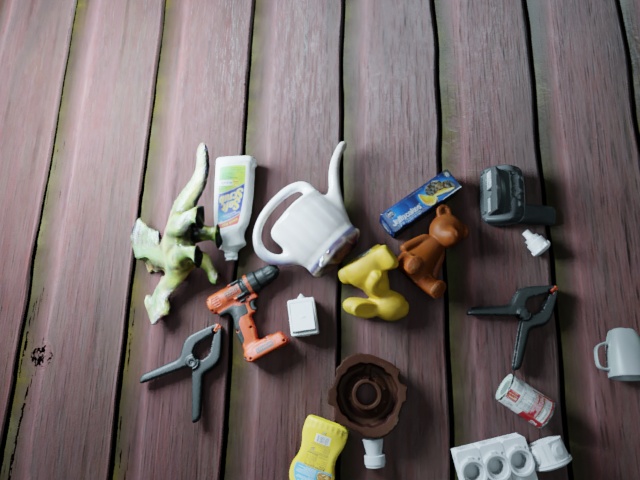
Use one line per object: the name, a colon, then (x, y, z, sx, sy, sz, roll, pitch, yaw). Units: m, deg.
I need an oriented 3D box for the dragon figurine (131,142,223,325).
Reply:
dragon figurine: (-0.351, -0.012, 1.194, 0.242, 0.412, 0.122, -3, -7, 23)

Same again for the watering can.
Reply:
watering can: (0.004, -0.061, 1.216, 0.226, 0.350, 0.103, 43, -9, 10)
